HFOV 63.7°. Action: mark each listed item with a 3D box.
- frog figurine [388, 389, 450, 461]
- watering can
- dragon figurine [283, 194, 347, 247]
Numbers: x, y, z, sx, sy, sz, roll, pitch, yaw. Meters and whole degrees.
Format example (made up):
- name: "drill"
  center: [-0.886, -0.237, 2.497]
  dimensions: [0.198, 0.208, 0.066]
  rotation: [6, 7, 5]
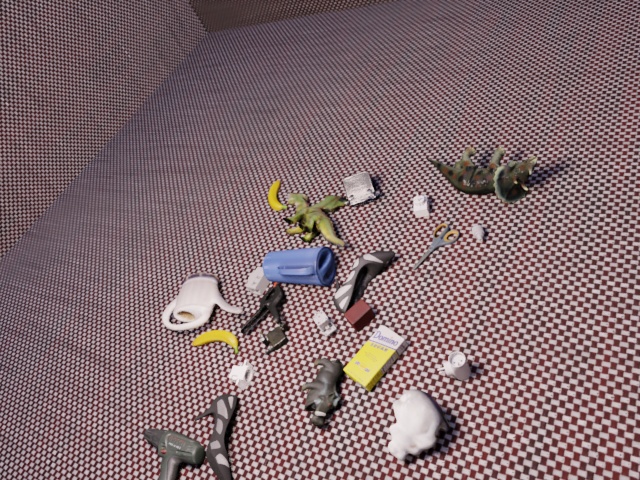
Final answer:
- name: "frog figurine"
  center: [0.226, 0.455, 1.272]
  dimensions: [0.161, 0.139, 0.120]
  rotation: [-31, -29, -17]
- name: "watering can"
  center: [-0.412, 0.216, 1.855]
  dimensions: [0.346, 0.230, 0.102]
  rotation: [-14, -46, 19]
- name: "dragon figurine"
  center: [0.006, -0.097, 1.933]
  dimensions: [0.413, 0.119, 0.246]
  rotation: [21, 55, 39]
